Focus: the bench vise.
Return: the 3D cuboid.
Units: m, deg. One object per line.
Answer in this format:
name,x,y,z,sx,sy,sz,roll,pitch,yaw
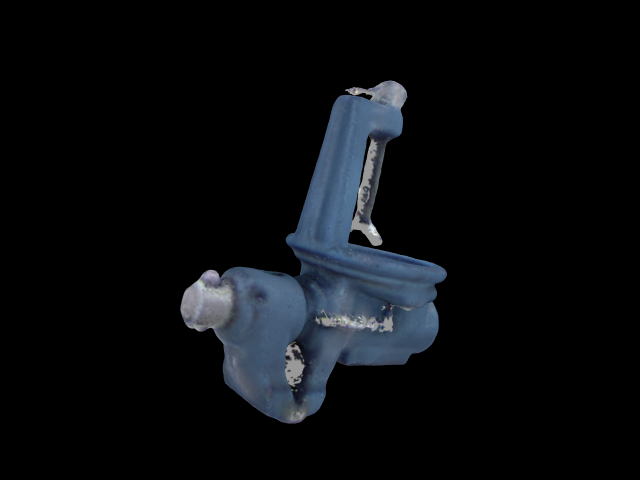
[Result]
bench vise,0.014,0.003,0.393,0.121,0.220,0.208,9,16,33
